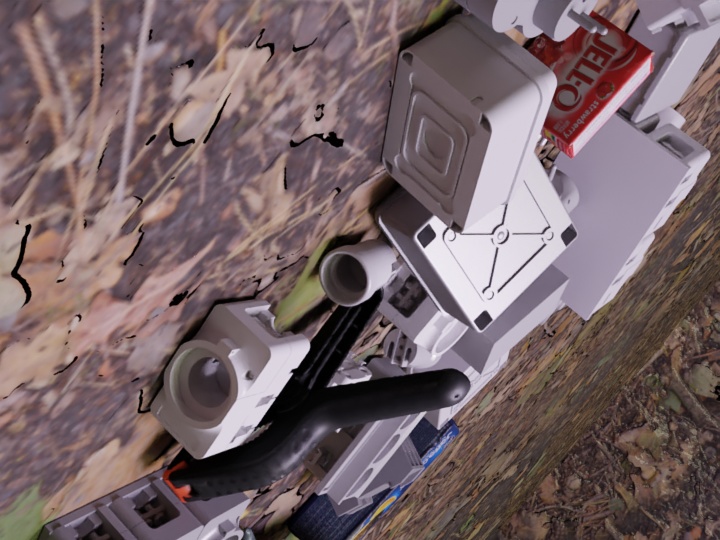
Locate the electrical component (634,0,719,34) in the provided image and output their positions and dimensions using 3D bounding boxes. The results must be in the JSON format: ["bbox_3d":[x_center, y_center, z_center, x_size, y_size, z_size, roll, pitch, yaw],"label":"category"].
[{"bbox_3d":[0.259,-0.222,0.816,0.121,0.078,0.063,-28,-179,-44],"label":"electrical component"}]

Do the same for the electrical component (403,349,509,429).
[{"bbox_3d":[0.098,0.092,1.082,0.109,0.056,0.108,-42,159,-18],"label":"electrical component"}]

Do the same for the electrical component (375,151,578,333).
[{"bbox_3d":[0.083,-0.032,0.752,0.109,0.056,0.108,-44,126,-10],"label":"electrical component"}]

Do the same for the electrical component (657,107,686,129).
[{"bbox_3d":[0.275,-0.132,1.056,0.077,0.043,0.079,-53,159,12],"label":"electrical component"}]

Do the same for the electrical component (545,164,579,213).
[{"bbox_3d":[0.154,-0.061,0.935,0.077,0.043,0.079,-39,158,-26],"label":"electrical component"}]

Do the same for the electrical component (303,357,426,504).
[{"bbox_3d":[0.003,0.141,0.966,0.121,0.063,0.079,-53,160,12],"label":"electrical component"}]

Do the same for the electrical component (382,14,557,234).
[{"bbox_3d":[0.064,-0.088,0.649,0.057,0.078,0.113,-35,156,-25],"label":"electrical component"}]

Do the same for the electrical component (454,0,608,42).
[{"bbox_3d":[0.111,-0.158,0.624,0.138,0.074,0.052,-14,140,-58],"label":"electrical component"}]

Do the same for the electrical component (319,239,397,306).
[{"bbox_3d":[0.000,0.000,0.737,0.046,0.040,0.040,-26,151,-58],"label":"electrical component"}]

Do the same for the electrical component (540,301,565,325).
[{"bbox_3d":[0.203,0.010,1.173,0.099,0.064,0.099,-52,173,-9],"label":"electrical component"}]

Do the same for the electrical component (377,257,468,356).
[{"bbox_3d":[0.086,-0.008,0.864,0.150,0.062,0.089,-50,160,4],"label":"electrical component"}]

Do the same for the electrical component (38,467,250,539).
[{"bbox_3d":[-0.154,0.198,0.747,0.150,0.062,0.089,-19,145,-54],"label":"electrical component"}]

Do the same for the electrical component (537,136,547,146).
[{"bbox_3d":[0.154,-0.125,0.811,0.066,0.047,0.076,-13,140,-58],"label":"electrical component"}]

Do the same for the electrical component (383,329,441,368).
[{"bbox_3d":[0.047,0.068,0.959,0.040,0.040,0.046,-55,155,17],"label":"electrical component"}]

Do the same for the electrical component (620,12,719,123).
[{"bbox_3d":[0.256,-0.182,0.915,0.100,0.048,0.099,-27,151,-45],"label":"electrical component"}]

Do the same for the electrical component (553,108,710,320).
[{"bbox_3d":[0.226,-0.061,0.993,0.060,0.105,0.186,-27,151,-45],"label":"electrical component"}]

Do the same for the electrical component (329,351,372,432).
[{"bbox_3d":[-0.027,0.095,0.851,0.063,0.042,0.081,-56,160,17],"label":"electrical component"}]

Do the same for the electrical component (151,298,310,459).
[{"bbox_3d":[-0.083,0.067,0.669,0.089,0.050,0.056,-55,160,18],"label":"electrical component"}]
